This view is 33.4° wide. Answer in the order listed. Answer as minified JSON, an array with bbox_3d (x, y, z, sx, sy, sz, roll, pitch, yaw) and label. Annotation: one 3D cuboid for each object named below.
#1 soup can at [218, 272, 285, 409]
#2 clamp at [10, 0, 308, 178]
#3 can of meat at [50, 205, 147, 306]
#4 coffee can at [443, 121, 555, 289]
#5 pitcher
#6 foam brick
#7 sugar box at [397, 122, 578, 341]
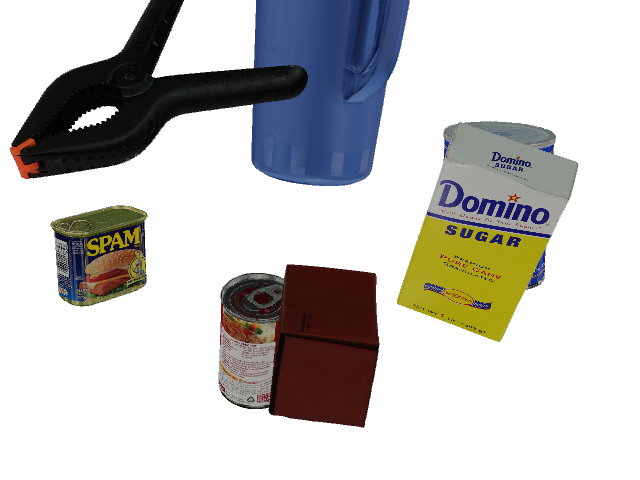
[{"bbox_3d":[-0.055,0.089,0.937,0.068,0.102,0.068,4,34,-3],"label":"soup can"},{"bbox_3d":[-0.125,-0.105,0.773,0.165,0.036,0.209,34,62,28],"label":"clamp"},{"bbox_3d":[-0.235,0.016,1.148,0.058,0.084,0.101,18,25,40],"label":"can of meat"},{"bbox_3d":[0.165,-0.034,1.007,0.103,0.140,0.103,1,17,0],"label":"coffee can"},{"bbox_3d":[0.009,-0.171,0.904,0.145,0.243,0.149,9,16,11],"label":"pitcher"},{"bbox_3d":[0.002,0.054,0.575,0.053,0.051,0.078,7,26,-1],"label":"foam brick"},{"bbox_3d":[0.122,-0.001,0.813,0.093,0.048,0.176,20,-38,7],"label":"sugar box"}]
